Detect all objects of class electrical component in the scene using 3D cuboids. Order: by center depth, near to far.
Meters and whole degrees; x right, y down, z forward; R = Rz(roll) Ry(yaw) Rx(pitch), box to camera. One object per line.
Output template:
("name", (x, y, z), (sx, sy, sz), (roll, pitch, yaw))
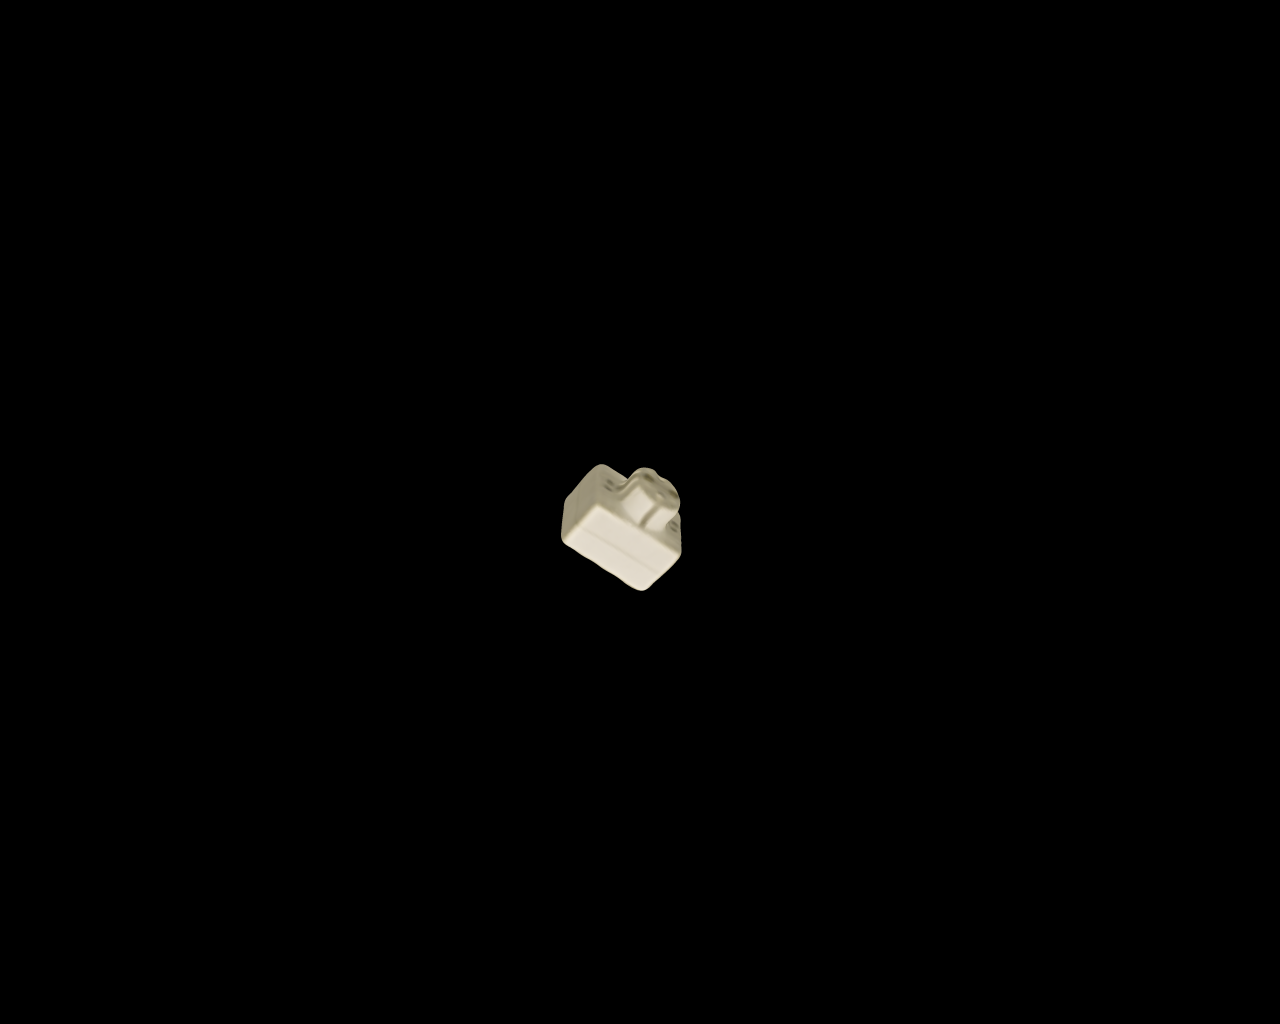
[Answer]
("electrical component", (0.001, -0.003, 0.650), (0.065, 0.076, 0.047), (33, 29, -21))
